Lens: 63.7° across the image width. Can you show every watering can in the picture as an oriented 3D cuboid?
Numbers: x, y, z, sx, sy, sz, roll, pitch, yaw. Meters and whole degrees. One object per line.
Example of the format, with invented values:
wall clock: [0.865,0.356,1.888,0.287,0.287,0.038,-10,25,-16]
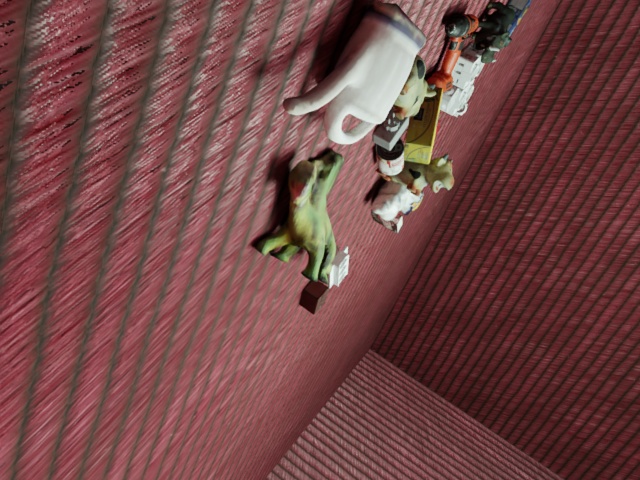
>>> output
watering can: [0.063,-0.251,0.776,0.104,0.222,0.349,30,14,15]

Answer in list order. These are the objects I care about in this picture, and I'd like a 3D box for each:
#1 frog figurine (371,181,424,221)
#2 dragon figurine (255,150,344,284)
frog figurine: [0.195,-0.116,1.453,0.160,0.123,0.136,-12,-7,-33]
dragon figurine: [0.003,-0.050,0.991,0.123,0.243,0.408,23,1,15]
